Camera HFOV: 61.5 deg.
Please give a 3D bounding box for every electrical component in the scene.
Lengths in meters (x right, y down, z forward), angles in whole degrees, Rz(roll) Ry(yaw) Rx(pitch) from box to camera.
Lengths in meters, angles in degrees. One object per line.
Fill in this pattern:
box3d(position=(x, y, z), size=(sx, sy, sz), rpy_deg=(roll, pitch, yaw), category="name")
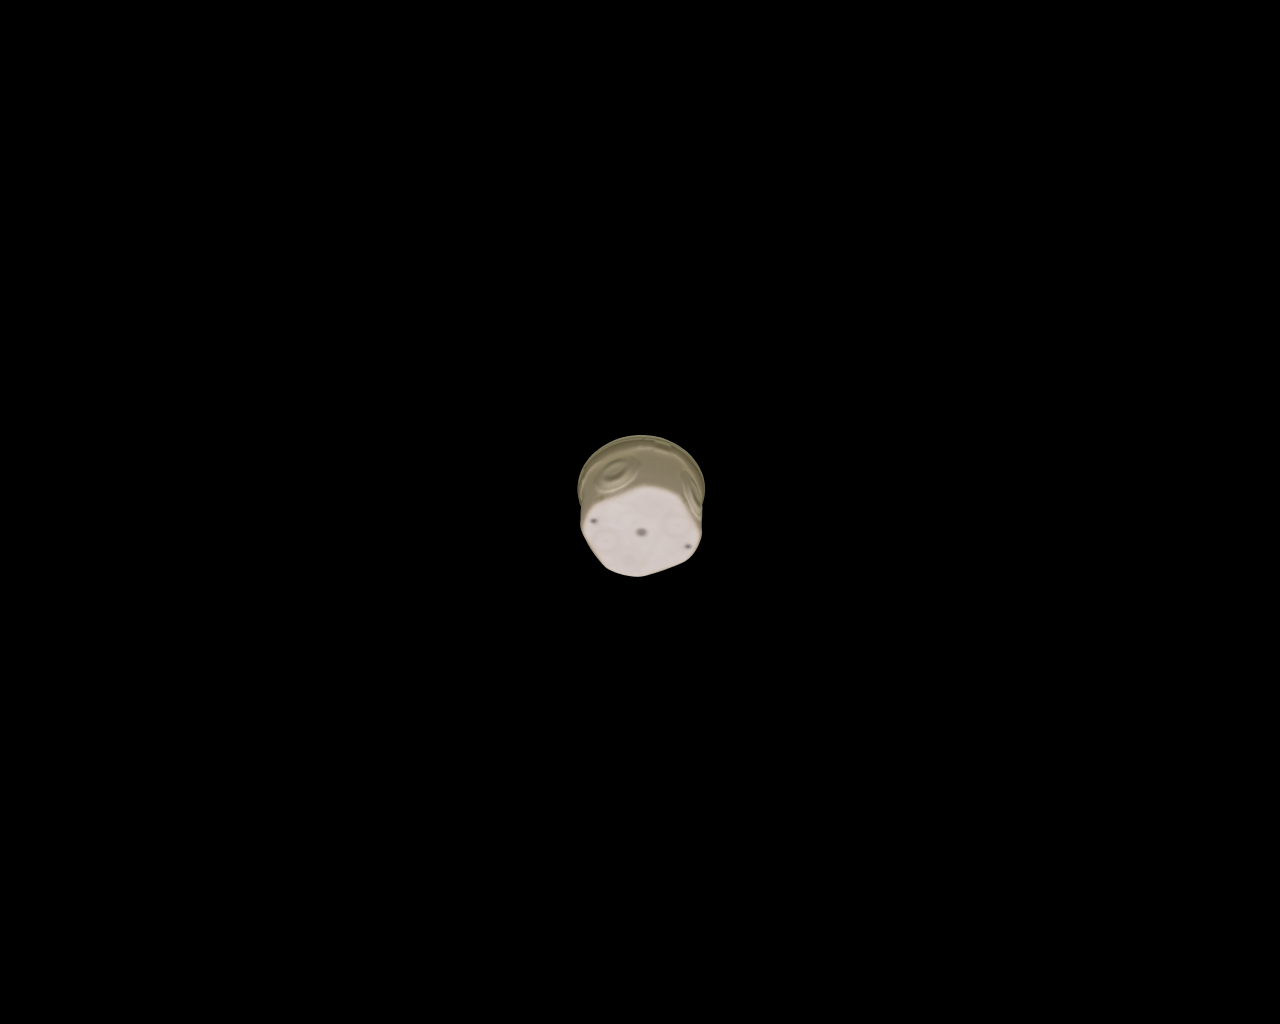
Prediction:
box3d(position=(0.001, -0.003, 0.650), size=(0.080, 0.080, 0.051), rpy_deg=(0, 37, 0), category="electrical component")
